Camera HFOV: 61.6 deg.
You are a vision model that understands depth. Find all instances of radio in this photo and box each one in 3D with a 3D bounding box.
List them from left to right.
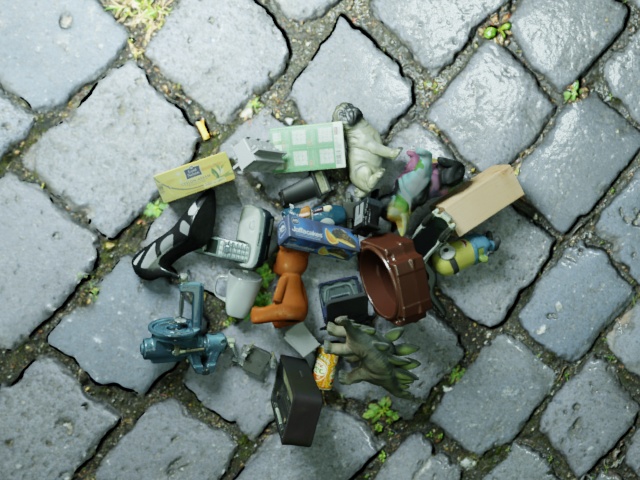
[{"bbox_3d":[-0.060,0.374,1.264,0.073,0.230,0.131,12,98,-13],"label":"radio"}]

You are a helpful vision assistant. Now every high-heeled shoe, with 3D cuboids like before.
[{"bbox_3d":[-0.338,-0.017,1.243,0.145,0.086,0.248,17,78,27],"label":"high-heeled shoe"}]

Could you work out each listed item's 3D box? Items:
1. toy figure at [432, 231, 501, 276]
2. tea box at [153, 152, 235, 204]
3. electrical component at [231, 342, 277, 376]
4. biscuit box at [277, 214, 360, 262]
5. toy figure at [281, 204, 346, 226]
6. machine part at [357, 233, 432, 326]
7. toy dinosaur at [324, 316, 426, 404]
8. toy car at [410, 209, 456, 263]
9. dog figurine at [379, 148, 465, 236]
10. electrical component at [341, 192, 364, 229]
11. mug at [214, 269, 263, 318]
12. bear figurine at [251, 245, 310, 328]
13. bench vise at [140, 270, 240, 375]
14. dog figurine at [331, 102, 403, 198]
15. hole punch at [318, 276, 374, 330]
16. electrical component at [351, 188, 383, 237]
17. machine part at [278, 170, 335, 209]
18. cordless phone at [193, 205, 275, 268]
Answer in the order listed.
[{"bbox_3d":[0.378,0.035,1.395,0.180,0.082,0.089,-16,97,-12],"label":"toy figure"},{"bbox_3d":[-0.285,-0.142,1.226,0.170,0.098,0.068,-22,101,-10],"label":"tea box"},{"bbox_3d":[-0.157,0.293,1.327,0.102,0.045,0.078,33,87,-13],"label":"electrical component"},{"bbox_3d":[-0.003,-0.004,1.283,0.202,0.059,0.063,12,58,-29],"label":"biscuit box"},{"bbox_3d":[-0.016,-0.059,1.309,0.154,0.058,0.064,-4,117,-14],"label":"toy figure"},{"bbox_3d":[0.171,0.092,1.288,0.087,0.202,0.200,-17,105,-20],"label":"machine part"},{"bbox_3d":[0.142,0.300,1.308,0.199,0.105,0.470,-5,143,23],"label":"toy dinosaur"},{"bbox_3d":[0.256,0.011,1.344,0.073,0.056,0.201,44,110,16],"label":"toy car"},{"bbox_3d":[0.247,-0.110,1.341,0.191,0.108,0.219,17,97,-16],"label":"dog figurine"},{"bbox_3d":[0.087,-0.075,1.350,0.063,0.021,0.094,-3,97,-13],"label":"electrical component"},{"bbox_3d":[-0.200,0.129,1.284,0.109,0.081,0.107,10,102,-12],"label":"mug"},{"bbox_3d":[-0.089,0.104,1.297,0.132,0.120,0.196,-17,69,31],"label":"bear figurine"},{"bbox_3d":[-0.299,0.195,1.250,0.224,0.129,0.240,3,101,-14],"label":"bench vise"},{"bbox_3d":[0.083,-0.219,1.306,0.190,0.121,0.172,36,84,1],"label":"dog figurine"},{"bbox_3d":[0.057,0.159,1.347,0.142,0.092,0.115,-13,129,-13],"label":"hole punch"},{"bbox_3d":[0.117,-0.073,1.303,0.048,0.075,0.119,16,71,-23],"label":"electrical component"},{"bbox_3d":[-0.038,-0.125,1.312,0.139,0.039,0.084,-27,109,-10],"label":"machine part"},{"bbox_3d":[-0.208,-0.017,1.273,0.184,0.089,0.146,11,94,6],"label":"cordless phone"}]
